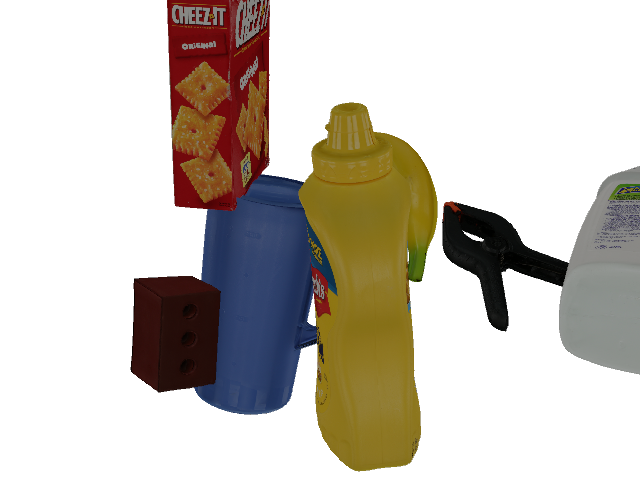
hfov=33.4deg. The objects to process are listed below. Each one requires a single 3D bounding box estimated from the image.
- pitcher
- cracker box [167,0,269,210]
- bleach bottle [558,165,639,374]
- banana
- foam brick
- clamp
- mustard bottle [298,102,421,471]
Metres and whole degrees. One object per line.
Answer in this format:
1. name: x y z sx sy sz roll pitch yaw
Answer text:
1. pitcher: -0.058 0.058 1.130 0.144 0.243 0.149 1 17 -25
2. cracker box: -0.097 -0.157 1.084 0.072 0.214 0.164 5 22 9
3. bleach bottle: 0.219 0.002 0.684 0.103 0.068 0.250 9 23 19
4. banana: 0.045 -0.045 0.792 0.037 0.070 0.198 23 18 -25
5. foam brick: -0.113 0.071 0.833 0.052 0.078 0.051 -4 14 -33
6. clamp: 0.187 0.016 1.068 0.120 0.039 0.171 -10 45 -22
7. mustard bottle: 0.021 0.020 0.570 0.058 0.192 0.096 -6 25 -4
